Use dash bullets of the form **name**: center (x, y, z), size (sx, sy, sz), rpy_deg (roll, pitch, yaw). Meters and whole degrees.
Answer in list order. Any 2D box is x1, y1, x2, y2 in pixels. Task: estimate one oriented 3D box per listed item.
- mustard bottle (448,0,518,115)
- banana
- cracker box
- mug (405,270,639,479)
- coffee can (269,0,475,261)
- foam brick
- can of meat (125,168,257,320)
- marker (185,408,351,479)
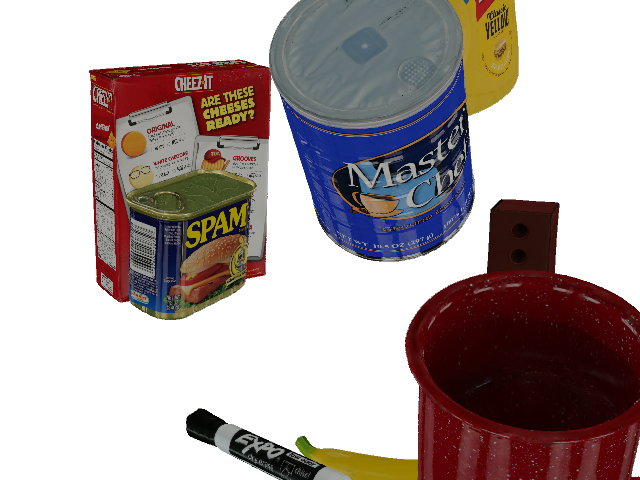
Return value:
- **mustard bottle**: center (0.107, -0.193, 0.776), size (0.058, 0.191, 0.096), rpy_deg (18, 40, 36)
- **banana**: center (0.080, 0.184, 0.858), size (0.197, 0.037, 0.069), rpy_deg (5, 38, -6)
- **cracker box**: center (-0.135, -0.061, 1.031), size (0.163, 0.214, 0.072), rpy_deg (-10, 21, -32)
- **mug**: center (0.090, 0.072, 0.404), size (0.117, 0.081, 0.093), rpy_deg (5, 36, 11)
- **coffee can**: center (0.035, -0.067, 0.615), size (0.103, 0.103, 0.140), rpy_deg (0, -31, 11)
- **foam brick**: center (0.172, 0.008, 0.906), size (0.053, 0.078, 0.051), rpy_deg (5, 15, 19)
- **can of meat**: center (-0.095, 0.002, 0.785), size (0.058, 0.084, 0.101), rpy_deg (19, 26, 30)
- **marker**: center (-0.034, 0.124, 0.620), size (0.121, 0.020, 0.020), rpy_deg (16, 10, 38)
